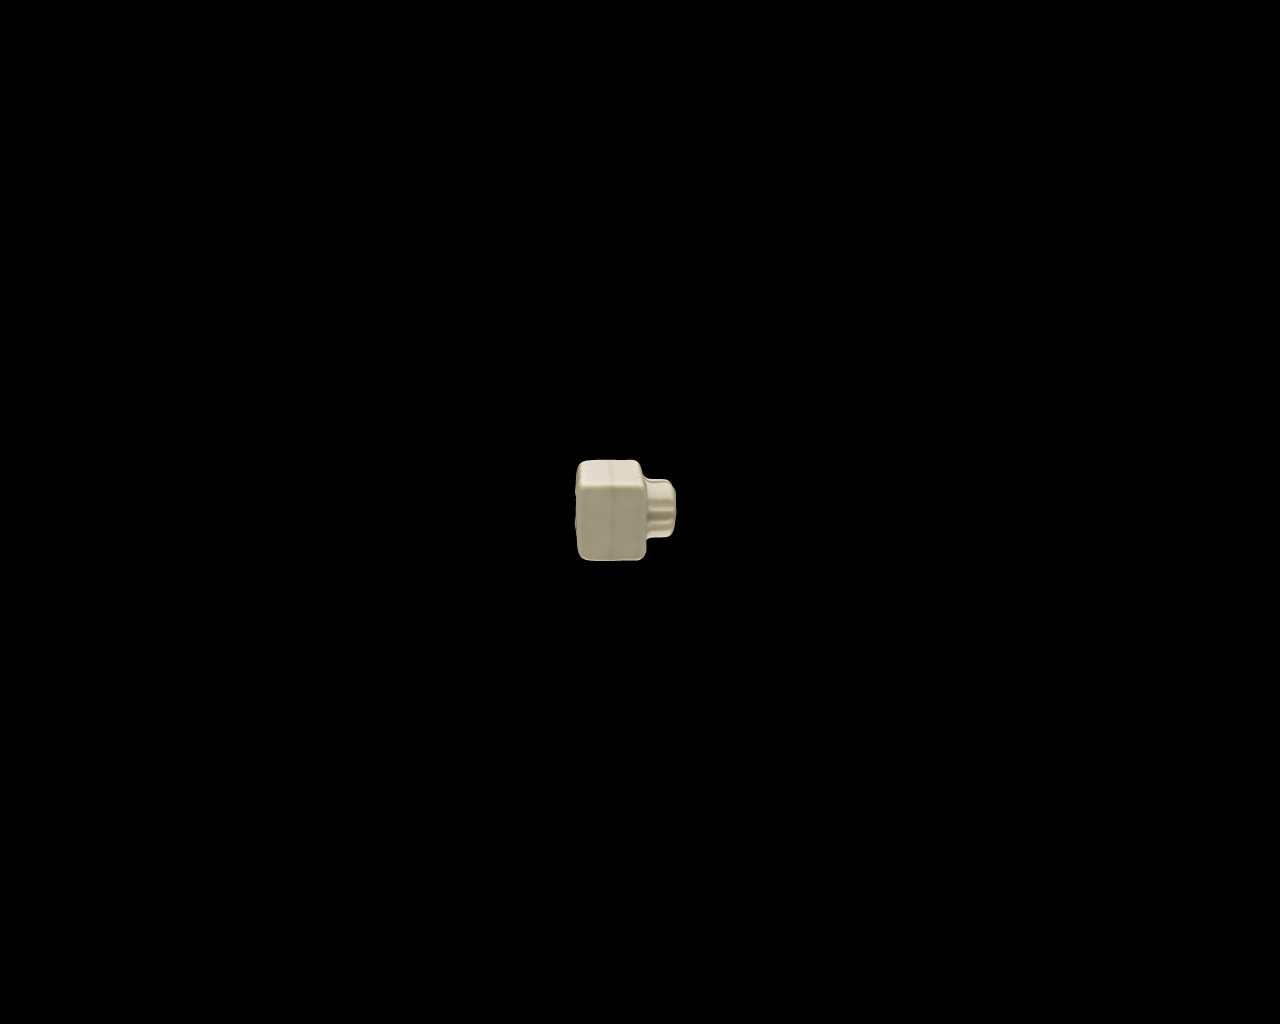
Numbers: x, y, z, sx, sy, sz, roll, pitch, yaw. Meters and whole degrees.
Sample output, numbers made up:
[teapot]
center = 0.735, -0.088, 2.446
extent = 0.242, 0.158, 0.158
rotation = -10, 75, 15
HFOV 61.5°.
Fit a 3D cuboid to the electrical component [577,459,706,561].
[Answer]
[electrical component]
center = 0.001, -0.003, 0.650
extent = 0.077, 0.047, 0.066
rotation = -1, 16, -4
